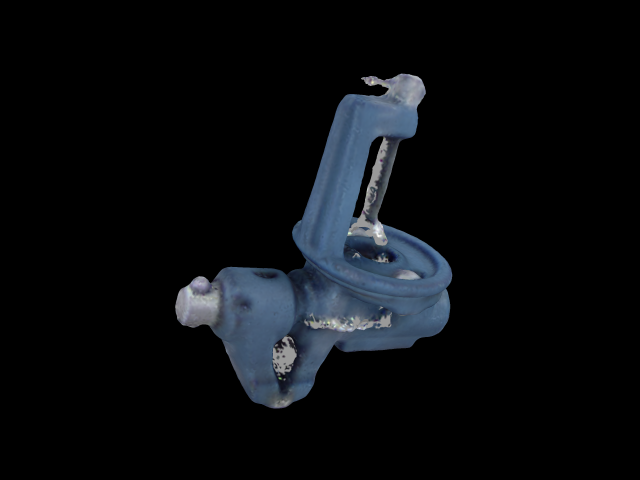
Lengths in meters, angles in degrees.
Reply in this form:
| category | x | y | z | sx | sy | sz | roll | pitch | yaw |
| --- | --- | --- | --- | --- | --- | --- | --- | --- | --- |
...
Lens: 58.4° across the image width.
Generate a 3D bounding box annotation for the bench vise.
| category | x | y | z | sx | sy | sz | roll | pitch | yaw |
| --- | --- | --- | --- | --- | --- | --- | --- | --- | --- |
| bench vise | 0.012 | 0.006 | 0.392 | 0.208 | 0.220 | 0.121 | -25 | 37 | -37 |
